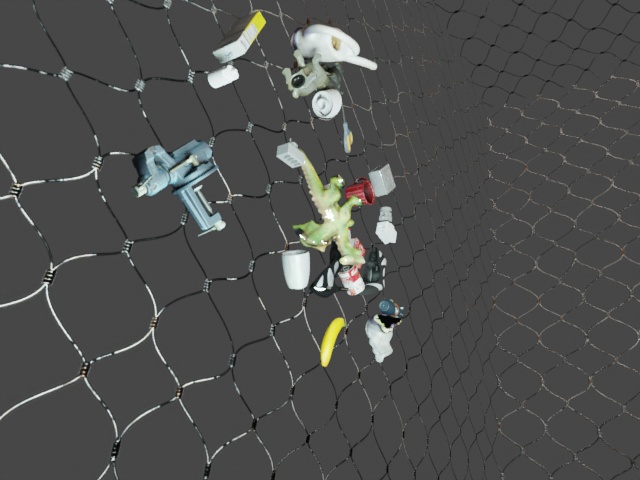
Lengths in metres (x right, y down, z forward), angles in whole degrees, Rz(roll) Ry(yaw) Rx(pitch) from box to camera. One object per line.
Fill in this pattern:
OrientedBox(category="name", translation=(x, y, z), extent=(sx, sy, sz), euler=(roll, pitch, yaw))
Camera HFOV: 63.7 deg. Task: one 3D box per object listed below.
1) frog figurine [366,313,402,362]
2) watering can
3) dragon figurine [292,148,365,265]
OrientedBox(category="frog figurine", translation=(0.216, 0.351, 1.863), extent=(0.140, 0.123, 0.156), euler=(-49, 158, -61))
OrientedBox(category="watering can", translation=(0.043, -0.657, 1.780), extent=(0.346, 0.225, 0.104), euler=(11, 92, -58))
OrientedBox(category="dragon figurine", translation=(0.005, -0.082, 1.635), extent=(0.408, 0.120, 0.248), euler=(45, 51, -8))
